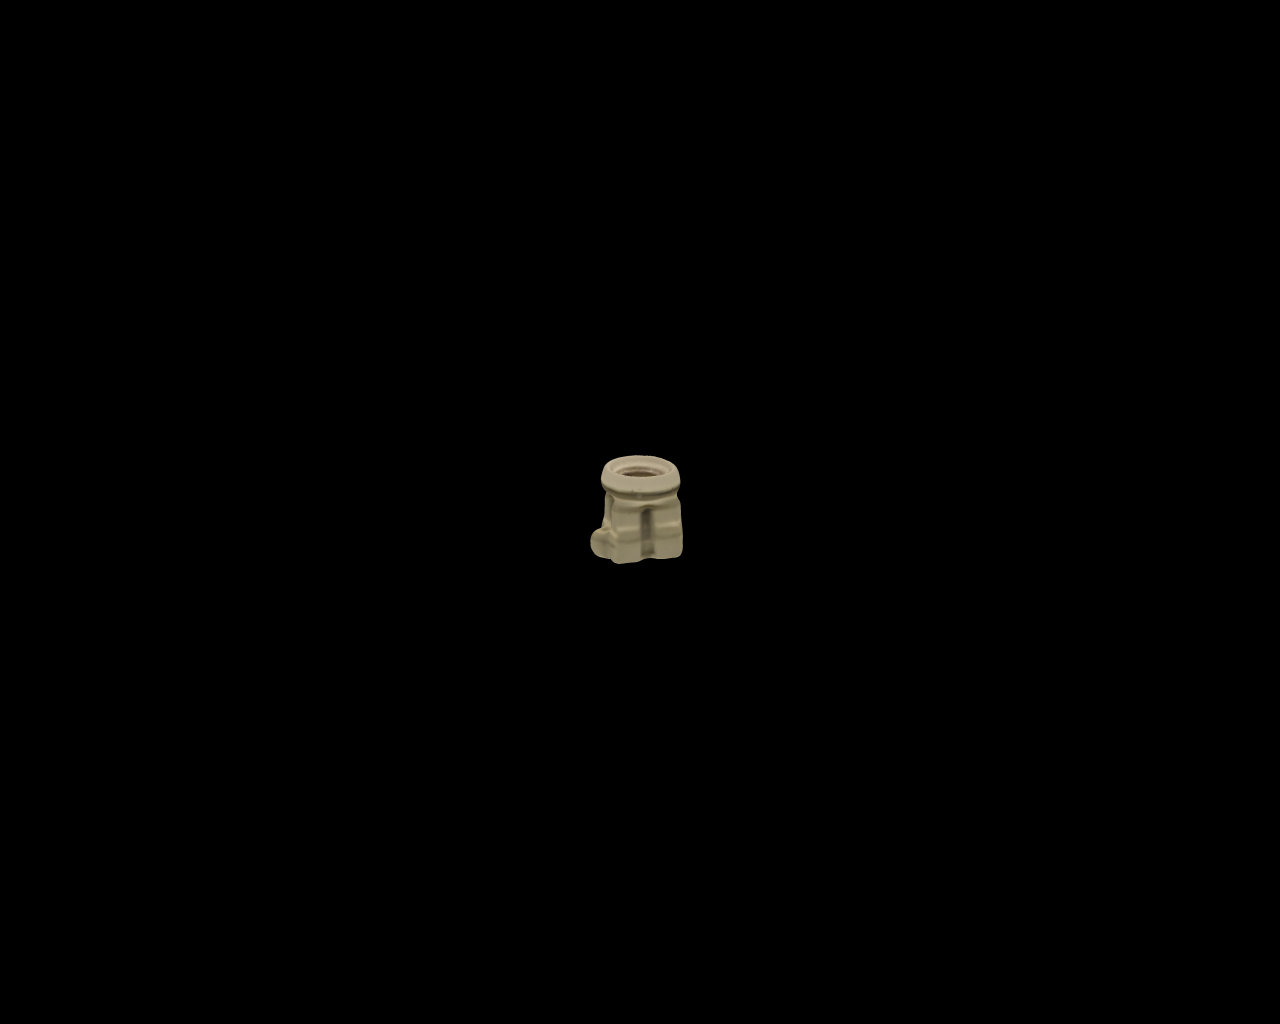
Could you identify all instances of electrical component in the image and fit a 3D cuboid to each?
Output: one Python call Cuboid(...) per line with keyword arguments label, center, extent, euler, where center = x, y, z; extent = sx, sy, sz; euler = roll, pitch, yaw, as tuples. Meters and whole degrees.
Cuboid(label="electrical component", center=(0.001, -0.003, 0.650), extent=(0.066, 0.055, 0.048), euler=(-6, 24, -14))
